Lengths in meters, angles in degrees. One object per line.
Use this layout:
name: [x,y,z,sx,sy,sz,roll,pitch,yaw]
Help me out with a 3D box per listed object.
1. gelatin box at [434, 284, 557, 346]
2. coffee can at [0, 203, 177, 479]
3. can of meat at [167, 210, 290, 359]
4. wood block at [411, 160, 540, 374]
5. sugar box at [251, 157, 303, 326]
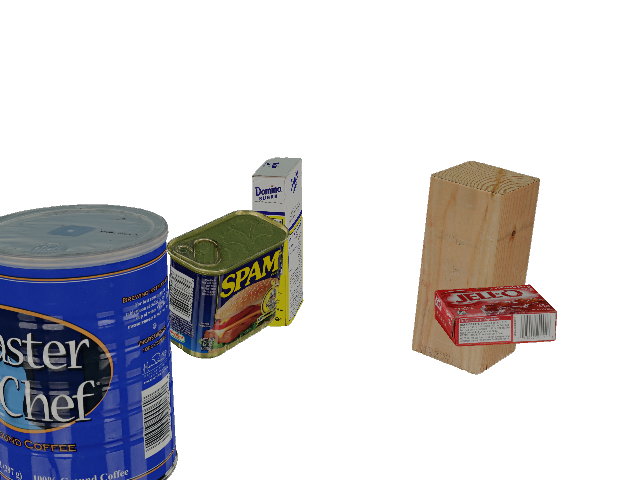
gelatin box: [0.147,0.062,0.908,0.089,0.030,0.073,-2,15,-6]
coffee can: [-0.132,0.060,0.585,0.103,0.140,0.103,0,16,0]
can of meat: [-0.075,0.035,0.844,0.058,0.084,0.101,26,34,29]
wood block: [0.170,0.028,1.172,0.090,0.206,0.090,19,25,34]
sugar box: [-0.048,0.001,1.210,0.048,0.176,0.093,1,17,10]
